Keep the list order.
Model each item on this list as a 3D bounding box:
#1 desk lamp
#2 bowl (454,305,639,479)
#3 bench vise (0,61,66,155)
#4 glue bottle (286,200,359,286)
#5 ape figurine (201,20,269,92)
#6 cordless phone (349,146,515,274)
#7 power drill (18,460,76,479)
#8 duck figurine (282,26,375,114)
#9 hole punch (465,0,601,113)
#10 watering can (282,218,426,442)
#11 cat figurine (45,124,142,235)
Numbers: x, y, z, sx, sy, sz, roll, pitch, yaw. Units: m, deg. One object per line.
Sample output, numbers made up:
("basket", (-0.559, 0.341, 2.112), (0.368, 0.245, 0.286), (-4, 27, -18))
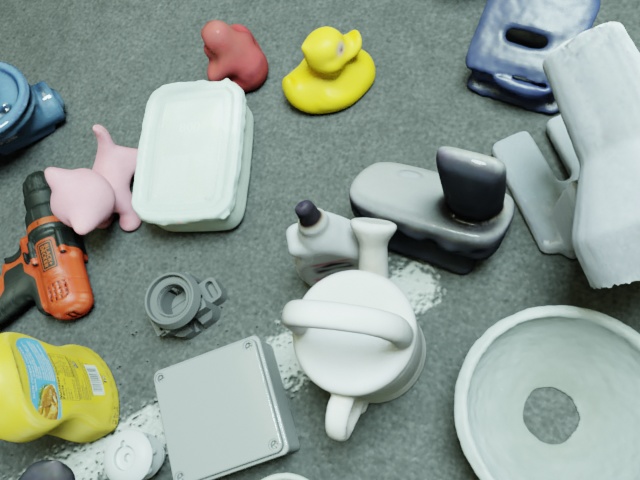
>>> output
("desk lamp", (0.221, -0.051, 0.447), (0.118, 0.214, 0.203), (-23, 68, 5))
("bowl", (0.194, 0.141, 0.464), (0.167, 0.075, 0.167), (-4, 71, 12))
("bench vise", (-0.412, -0.131, 0.619), (0.121, 0.220, 0.207), (31, 81, 21))
("glue bottle", (0.005, 0.002, 0.502), (0.078, 0.173, 0.037), (-16, 69, 8))
("ape figurine", (-0.102, -0.212, 0.643), (0.076, 0.092, 0.078), (37, 83, 22))
("cordless phone", (0.093, -0.047, 0.491), (0.147, 0.185, 0.094), (15, 76, 18))
("power drill", (-0.207, 0.274, 0.441), (0.075, 0.209, 0.230), (22, 78, 19))
("duck figurine", (0.004, -0.189, 0.613), (0.104, 0.086, 0.077), (-22, 68, 6))
("hole punch", (0.207, -0.193, 0.565), (0.108, 0.091, 0.101), (23, 78, 19))
("watering can", (0.028, 0.068, 0.463), (0.101, 0.194, 0.173), (-13, 69, 9))
("cat figurine", (-0.239, -0.060, 0.610), (0.067, 0.118, 0.128), (6, 73, 15))
